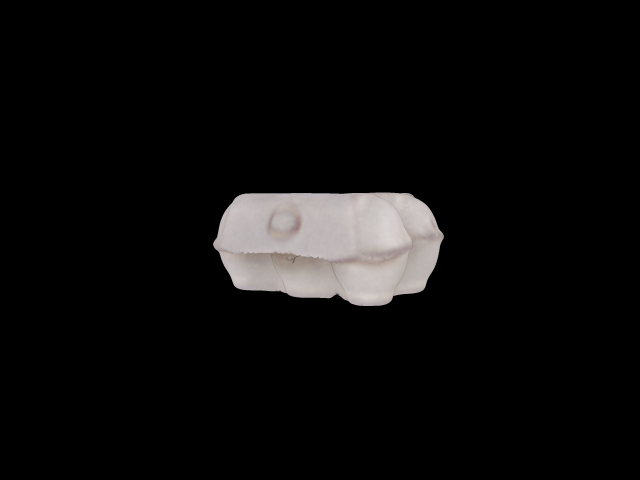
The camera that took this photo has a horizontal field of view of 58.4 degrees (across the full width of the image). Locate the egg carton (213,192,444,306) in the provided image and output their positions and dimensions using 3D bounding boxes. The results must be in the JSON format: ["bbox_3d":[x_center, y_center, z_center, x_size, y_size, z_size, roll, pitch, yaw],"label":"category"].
[{"bbox_3d":[0.004,0.001,0.400,0.149,0.069,0.107,3,6,34],"label":"egg carton"}]
